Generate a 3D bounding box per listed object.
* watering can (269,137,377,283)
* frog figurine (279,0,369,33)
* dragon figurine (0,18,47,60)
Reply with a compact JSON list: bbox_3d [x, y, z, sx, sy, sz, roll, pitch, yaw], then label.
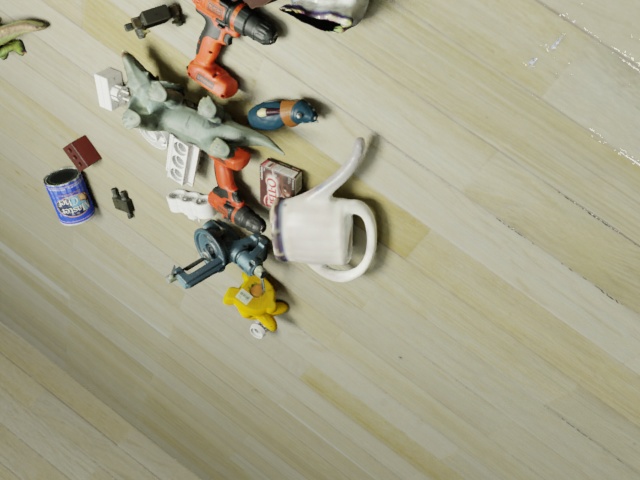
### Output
[{"bbox_3d":[0.003,-0.053,1.047,0.224,0.106,0.340,2,125,10],"label":"watering can"},{"bbox_3d":[0.022,-0.408,0.789,0.138,0.122,0.159,20,97,30],"label":"frog figurine"},{"bbox_3d":[-0.860,-0.466,1.225,0.410,0.247,0.120,3,121,35],"label":"dragon figurine"}]
